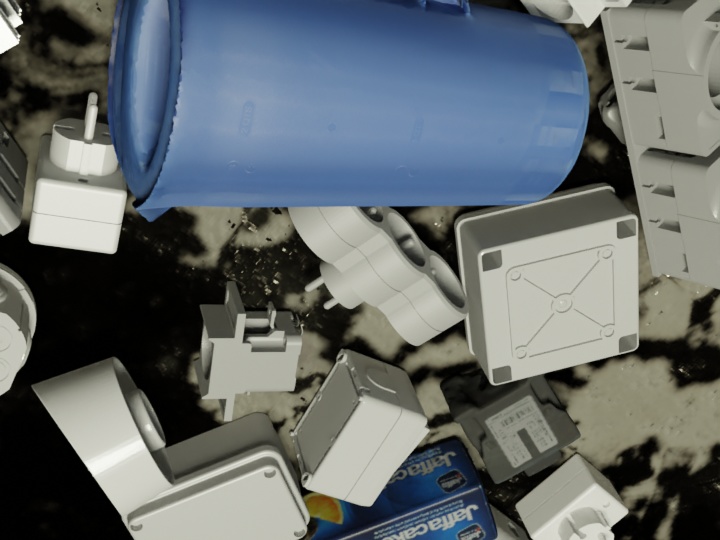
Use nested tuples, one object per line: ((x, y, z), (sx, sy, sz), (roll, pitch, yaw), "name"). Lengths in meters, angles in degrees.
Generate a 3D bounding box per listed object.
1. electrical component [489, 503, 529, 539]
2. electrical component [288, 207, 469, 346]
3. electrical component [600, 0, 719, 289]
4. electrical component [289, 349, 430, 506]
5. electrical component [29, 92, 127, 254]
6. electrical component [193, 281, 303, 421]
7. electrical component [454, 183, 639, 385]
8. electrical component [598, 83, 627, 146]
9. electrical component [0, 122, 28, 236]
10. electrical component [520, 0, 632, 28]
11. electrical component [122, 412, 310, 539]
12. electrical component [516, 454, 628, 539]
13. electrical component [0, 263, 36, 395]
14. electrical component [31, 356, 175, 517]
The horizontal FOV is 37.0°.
((0.078, 0.225, 0.824), (0.095, 0.053, 0.059), (-43, 120, 12), "electrical component")
((0.000, 0.000, 0.678), (0.074, 0.052, 0.138), (-33, 122, 21), "electrical component")
((0.218, -0.093, 0.649), (0.105, 0.060, 0.186), (-39, 126, -27), "electrical component")
((-0.002, 0.114, 0.736), (0.061, 0.061, 0.096), (22, 111, -24), "electrical component")
((-0.154, -0.059, 0.597), (0.047, 0.065, 0.076), (8, 117, -18), "electrical component")
((-0.072, 0.053, 0.695), (0.064, 0.042, 0.081), (2, 119, -17), "electrical component")
((0.124, 0.009, 0.711), (0.109, 0.056, 0.108), (-13, 121, -7), "electrical component")
((0.179, -0.092, 0.681), (0.035, 0.035, 0.061), (-41, 123, 10), "electrical component")
((-0.215, -0.053, 0.571), (0.050, 0.089, 0.055), (-27, 122, 2), "electrical component")
((0.097, -0.198, 0.582), (0.063, 0.079, 0.121), (-51, 120, -9), "electrical component")
((-0.099, 0.159, 0.740), (0.113, 0.057, 0.078), (-22, 122, -1), "electrical component")
((0.167, 0.193, 0.814), (0.066, 0.076, 0.047), (-43, 120, 11), "electrical component")
((-0.235, 0.036, 0.639), (0.080, 0.051, 0.080), (-6, 120, -11), "electrical component")
((-0.159, 0.105, 0.673), (0.064, 0.099, 0.099), (-25, 122, -6), "electrical component")
